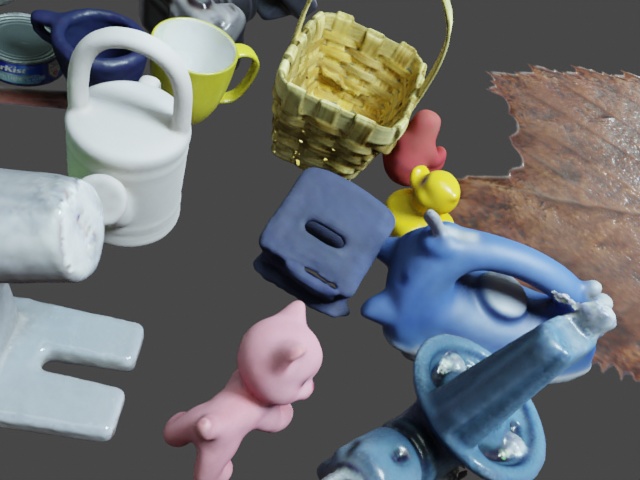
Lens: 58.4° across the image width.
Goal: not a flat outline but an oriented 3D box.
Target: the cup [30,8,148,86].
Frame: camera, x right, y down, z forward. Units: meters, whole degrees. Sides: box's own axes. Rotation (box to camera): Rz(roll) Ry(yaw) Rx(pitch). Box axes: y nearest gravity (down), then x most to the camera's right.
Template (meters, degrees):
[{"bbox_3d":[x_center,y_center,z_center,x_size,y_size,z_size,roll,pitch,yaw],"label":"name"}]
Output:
[{"bbox_3d":[-0.237,-0.177,0.587,0.118,0.095,0.092,21,49,-4],"label":"cup"}]

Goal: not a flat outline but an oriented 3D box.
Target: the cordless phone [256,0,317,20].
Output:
[{"bbox_3d":[-0.052,-0.417,0.787,0.094,0.185,0.147,-28,67,-35],"label":"cordless phone"}]

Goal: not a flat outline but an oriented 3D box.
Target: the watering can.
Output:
[{"bbox_3d":[-0.158,-0.082,0.477,0.101,0.194,0.172,-6,56,-25],"label":"watering can"}]

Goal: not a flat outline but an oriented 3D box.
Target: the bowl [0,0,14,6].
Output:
[{"bbox_3d":[-0.396,-0.314,0.647,0.168,0.074,0.167,11,51,-13],"label":"bowl"}]

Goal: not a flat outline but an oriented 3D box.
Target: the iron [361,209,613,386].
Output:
[{"bbox_3d":[0.176,0.054,0.536,0.258,0.141,0.118,18,49,-7],"label":"iron"}]

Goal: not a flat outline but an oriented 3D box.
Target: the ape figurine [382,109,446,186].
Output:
[{"bbox_3d":[0.115,-0.114,0.676,0.077,0.092,0.076,36,49,8],"label":"ape figurine"}]

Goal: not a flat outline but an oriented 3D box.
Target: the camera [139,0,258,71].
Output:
[{"bbox_3d":[-0.133,-0.291,0.713,0.137,0.100,0.143,-32,70,-37],"label":"camera"}]

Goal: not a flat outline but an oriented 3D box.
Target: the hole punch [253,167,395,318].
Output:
[{"bbox_3d":[0.005,0.002,0.543,0.108,0.091,0.101,30,49,4],"label":"hole punch"}]

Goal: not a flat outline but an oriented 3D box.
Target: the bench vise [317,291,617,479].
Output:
[{"bbox_3d":[0.102,0.131,0.394,0.121,0.219,0.208,41,50,13],"label":"bench vise"}]

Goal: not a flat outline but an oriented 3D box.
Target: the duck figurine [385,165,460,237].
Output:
[{"bbox_3d":[0.122,-0.033,0.619,0.078,0.086,0.104,-14,60,-29],"label":"duck figurine"}]

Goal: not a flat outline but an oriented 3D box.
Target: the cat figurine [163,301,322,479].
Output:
[{"bbox_3d":[-0.048,0.107,0.422,0.067,0.117,0.128,42,51,14],"label":"cat figurine"}]

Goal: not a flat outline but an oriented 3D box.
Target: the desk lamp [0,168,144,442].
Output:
[{"bbox_3d":[-0.216,0.026,0.357,0.203,0.213,0.118,13,50,-11],"label":"desk lamp"}]
